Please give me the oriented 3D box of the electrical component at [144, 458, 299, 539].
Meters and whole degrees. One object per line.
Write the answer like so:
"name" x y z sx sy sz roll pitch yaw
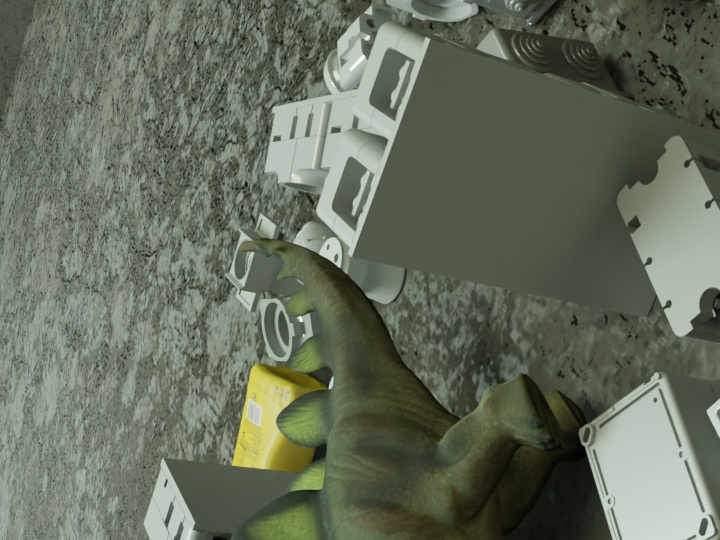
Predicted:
"electrical component" -0.071 0.192 0.782 0.089 0.150 0.061 40 114 59

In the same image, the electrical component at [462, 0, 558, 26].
"electrical component" 0.103 -0.212 0.706 0.061 0.062 0.096 -44 44 47

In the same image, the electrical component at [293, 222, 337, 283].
"electrical component" -0.037 -0.018 0.910 0.048 0.048 0.062 -63 23 27

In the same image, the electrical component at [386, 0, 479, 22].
"electrical component" 0.063 -0.220 0.793 0.089 0.050 0.055 -8 73 60

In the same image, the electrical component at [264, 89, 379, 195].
"electrical component" 0.018 -0.082 0.768 0.186 0.105 0.060 6 85 62

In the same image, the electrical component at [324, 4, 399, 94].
"electrical component" 0.007 -0.166 0.869 0.057 0.058 0.078 -37 49 47

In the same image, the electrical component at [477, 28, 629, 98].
"electrical component" 0.095 -0.096 0.643 0.099 0.100 0.048 -47 54 44

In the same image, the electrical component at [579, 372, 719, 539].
"electrical component" 0.154 0.105 0.498 0.061 0.061 0.096 -49 40 42

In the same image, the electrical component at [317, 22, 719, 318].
"electrical component" 0.082 -0.049 0.554 0.060 0.186 0.105 46 120 57

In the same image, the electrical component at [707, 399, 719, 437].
"electrical component" 0.188 0.065 0.456 0.066 0.055 0.048 -55 36 37

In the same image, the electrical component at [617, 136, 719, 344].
"electrical component" 0.172 -0.012 0.514 0.050 0.056 0.089 -52 38 39

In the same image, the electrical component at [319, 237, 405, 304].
"electrical component" 0.000 0.000 0.823 0.045 0.055 0.045 -30 54 54

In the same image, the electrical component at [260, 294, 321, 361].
"electrical component" -0.043 0.044 0.871 0.089 0.056 0.050 -7 92 60

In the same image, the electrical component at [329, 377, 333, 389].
"electrical component" 0.008 0.095 0.790 0.078 0.040 0.040 21 98 61

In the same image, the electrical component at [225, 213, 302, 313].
"electrical component" -0.080 -0.005 0.960 0.042 0.064 0.081 38 113 58
